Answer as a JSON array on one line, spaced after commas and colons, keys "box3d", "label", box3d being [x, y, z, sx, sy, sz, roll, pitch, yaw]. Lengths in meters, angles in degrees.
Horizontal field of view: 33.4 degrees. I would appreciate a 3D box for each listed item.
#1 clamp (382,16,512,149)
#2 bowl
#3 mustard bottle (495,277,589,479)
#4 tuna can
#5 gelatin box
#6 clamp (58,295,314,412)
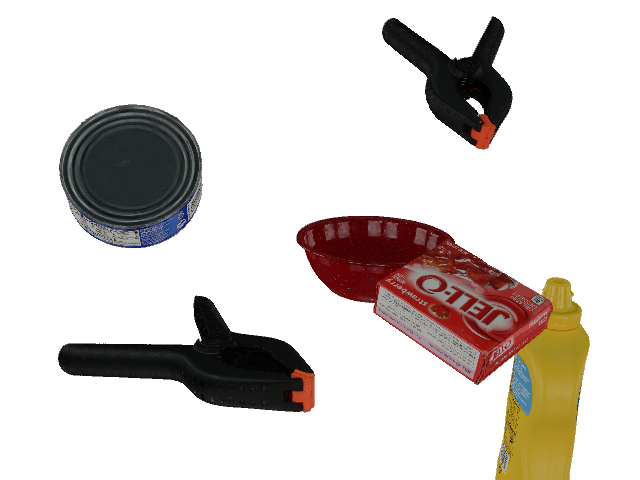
[{"box3d": [0.120, -0.154, 0.987, 0.120, 0.171, 0.039, -1, -44, -1], "label": "clamp"}, {"box3d": [0.055, 0.023, 1.087, 0.162, 0.055, 0.162, 2, 17, -1], "label": "bowl"}, {"box3d": [0.179, 0.121, 0.856, 0.058, 0.192, 0.096, 3, 19, 2], "label": "mustard bottle"}, {"box3d": [-0.115, -0.039, 0.659, 0.086, 0.086, 0.034, 0, -26, -4], "label": "tuna can"}, {"box3d": [0.091, 0.043, 0.682, 0.089, 0.030, 0.073, 33, 45, 31], "label": "gelatin box"}, {"box3d": [-0.083, 0.092, 0.867, 0.210, 0.036, 0.164, 10, 21, 31], "label": "clamp"}]
